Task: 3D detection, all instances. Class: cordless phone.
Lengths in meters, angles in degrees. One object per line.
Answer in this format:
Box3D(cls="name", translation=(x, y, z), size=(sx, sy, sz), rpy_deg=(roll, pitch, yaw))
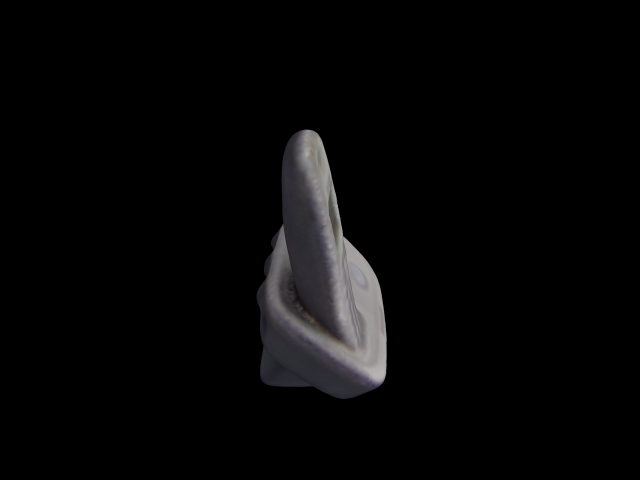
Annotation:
Box3D(cls="cordless phone", translation=(0.004, 0.001, 0.400), size=(0.094, 0.185, 0.147), rpy_deg=(0, 32, 0))
